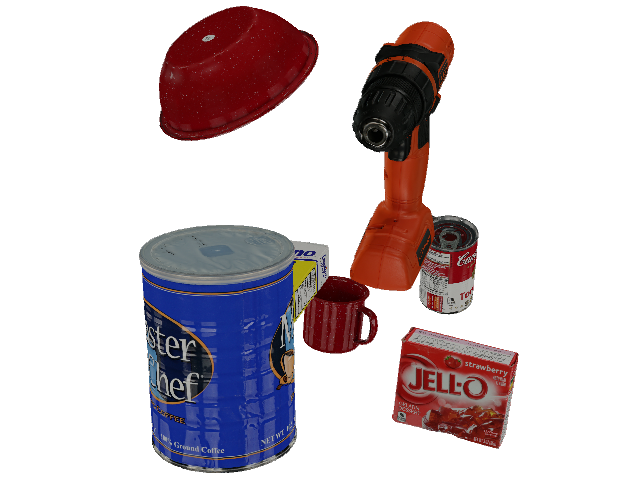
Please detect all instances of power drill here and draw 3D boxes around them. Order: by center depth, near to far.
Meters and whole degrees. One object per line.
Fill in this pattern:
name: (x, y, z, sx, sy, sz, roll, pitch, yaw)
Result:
power drill: (0.060, -0.057, 0.823, 0.057, 0.188, 0.184, 13, 33, 13)

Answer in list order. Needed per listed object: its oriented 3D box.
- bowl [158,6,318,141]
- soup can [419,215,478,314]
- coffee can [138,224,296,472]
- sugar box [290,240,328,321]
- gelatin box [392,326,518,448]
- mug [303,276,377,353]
bowl: (-0.086, -0.160, 0.953, 0.162, 0.055, 0.162, -20, 35, 15)
soup can: (0.154, 0.031, 1.293, 0.068, 0.102, 0.068, -1, 37, 1)
coffee can: (-0.068, 0.071, 0.727, 0.103, 0.140, 0.103, 0, 18, 0)
sugar box: (-0.060, 0.050, 1.089, 0.093, 0.048, 0.176, 6, 27, 16)
gelatin box: (0.104, 0.114, 0.831, 0.089, 0.073, 0.030, 13, 23, 18)
mug: (0.028, 0.107, 1.476, 0.117, 0.081, 0.093, 17, 24, 30)
